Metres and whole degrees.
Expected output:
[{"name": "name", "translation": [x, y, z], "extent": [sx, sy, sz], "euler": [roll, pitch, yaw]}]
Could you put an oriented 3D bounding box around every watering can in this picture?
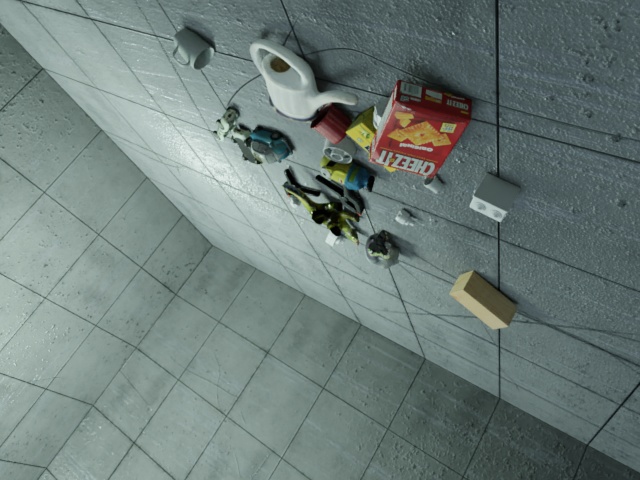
[{"name": "watering can", "translation": [-0.044, -0.378, 1.305], "extent": [0.351, 0.105, 0.220], "euler": [38, 165, 19]}]

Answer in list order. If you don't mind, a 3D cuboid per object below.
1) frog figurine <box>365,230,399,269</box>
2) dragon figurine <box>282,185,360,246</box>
[{"name": "frog figurine", "translation": [0.240, 0.048, 1.981], "extent": [0.140, 0.122, 0.157], "euler": [62, -174, 27]}, {"name": "dragon figurine", "translation": [0.006, -0.102, 2.019], "extent": [0.408, 0.123, 0.242], "euler": [35, 172, -12]}]
